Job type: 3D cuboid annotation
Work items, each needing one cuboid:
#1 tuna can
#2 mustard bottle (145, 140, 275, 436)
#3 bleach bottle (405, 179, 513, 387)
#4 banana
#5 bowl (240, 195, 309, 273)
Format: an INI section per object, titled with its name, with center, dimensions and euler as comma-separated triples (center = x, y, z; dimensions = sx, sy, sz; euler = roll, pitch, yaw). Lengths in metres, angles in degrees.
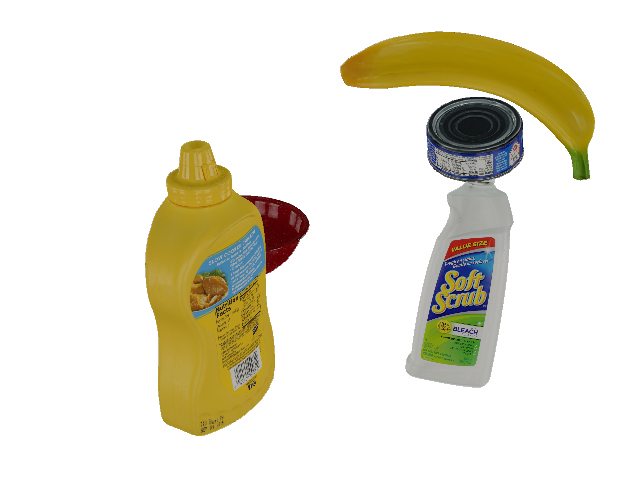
[tuna can]
center = 0.137, -0.091, 0.946
dimensions = 0.086, 0.034, 0.086
euler = -6, 41, 5
[mustard bottle]
center = -0.073, 0.026, 0.698
dimensions = 0.058, 0.192, 0.096
euler = 16, 33, 30
[bleach bottle]
center = 0.161, 0.037, 1.217
dimensions = 0.103, 0.251, 0.068
euler = 9, 15, 15
[banana]
center = 0.114, -0.107, 0.741
dimensions = 0.197, 0.069, 0.037
euler = 21, -2, -9
[bowl]
center = -0.095, 0.001, 1.319
dimensions = 0.162, 0.055, 0.162
euler = 1, 27, -1
